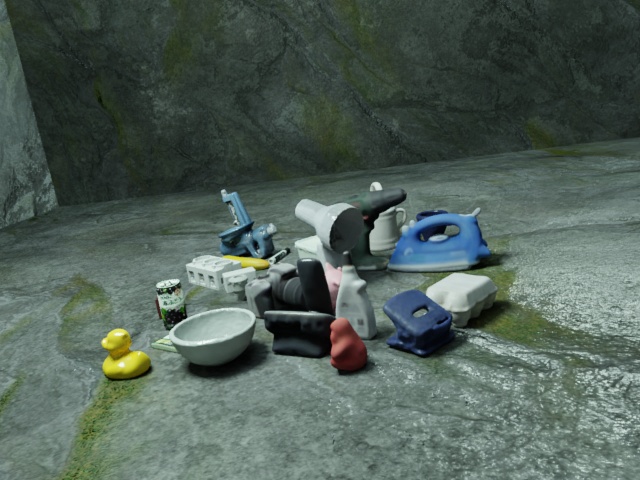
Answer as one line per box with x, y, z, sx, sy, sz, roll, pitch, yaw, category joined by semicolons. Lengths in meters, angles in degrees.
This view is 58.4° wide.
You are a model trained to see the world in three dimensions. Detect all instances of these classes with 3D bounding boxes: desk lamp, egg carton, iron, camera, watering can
0.013;0.005;1.431;0.118;0.214;0.202;-20;19;-39;desk lamp
0.280;0.116;1.143;0.107;0.069;0.151;6;20;43;egg carton
0.291;-0.001;1.442;0.258;0.141;0.119;-6;15;10;iron
-0.078;0.112;1.294;0.143;0.101;0.136;-20;18;-37;camera
0.166;-0.071;1.678;0.173;0.194;0.100;-16;16;-28;watering can

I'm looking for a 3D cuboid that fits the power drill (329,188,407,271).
0.126;-0.028;1.505;0.229;0.208;0.076;-2;16;23;power drill

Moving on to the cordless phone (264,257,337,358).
-0.039;0.118;1.083;0.147;0.185;0.094;-2;16;24;cordless phone

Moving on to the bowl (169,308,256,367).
-0.199;0.195;1.098;0.167;0.075;0.167;-8;14;2;bowl

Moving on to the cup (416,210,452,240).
0.335;-0.031;1.630;0.117;0.095;0.092;4;19;40;cup

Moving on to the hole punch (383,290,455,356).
0.181;0.146;1.041;0.109;0.091;0.100;-20;19;-39;hole punch

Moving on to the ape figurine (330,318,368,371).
0.042;0.178;0.993;0.075;0.092;0.078;2;18;34;ape figurine

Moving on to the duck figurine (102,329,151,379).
-0.378;0.214;1.101;0.104;0.086;0.078;0;17;28;duck figurine

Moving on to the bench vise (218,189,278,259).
-0.228;-0.054;1.783;0.207;0.220;0.121;-6;15;10;bench vise

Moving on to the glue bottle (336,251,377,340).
0.063;0.105;1.100;0.077;0.173;0.037;1;17;33;glue bottle

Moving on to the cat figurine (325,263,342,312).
0.037;0.100;1.242;0.067;0.118;0.128;-5;15;14;cat figurine
